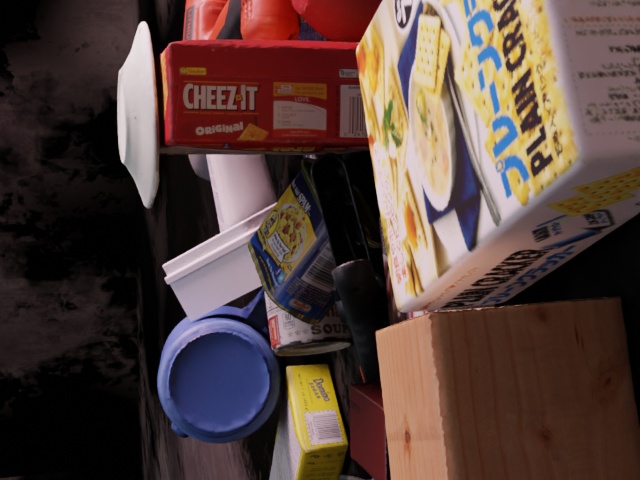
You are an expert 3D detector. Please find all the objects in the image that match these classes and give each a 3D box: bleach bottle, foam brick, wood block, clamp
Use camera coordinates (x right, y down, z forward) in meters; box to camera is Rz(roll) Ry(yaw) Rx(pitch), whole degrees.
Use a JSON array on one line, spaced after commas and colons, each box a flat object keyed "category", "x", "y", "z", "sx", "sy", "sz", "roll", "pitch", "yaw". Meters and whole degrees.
[{"category": "bleach bottle", "x": -0.084, "y": -0.085, "z": 1.038, "sx": 0.103, "sy": 0.068, "sz": 0.251, "roll": -137, "pitch": 33, "yaw": -71}, {"category": "foam brick", "x": 0.054, "y": 0.122, "z": 0.679, "sx": 0.078, "sy": 0.051, "sz": 0.053, "roll": -158, "pitch": 66, "yaw": -74}, {"category": "wood block", "x": 0.088, "y": 0.135, "z": 0.472, "sx": 0.091, "sy": 0.090, "sz": 0.206, "roll": 140, "pitch": 125, "yaw": -74}, {"category": "clamp", "x": 0.028, "y": 0.040, "z": 0.699, "sx": 0.120, "sy": 0.039, "sz": 0.171, "roll": -90, "pitch": -16, "yaw": -56}]

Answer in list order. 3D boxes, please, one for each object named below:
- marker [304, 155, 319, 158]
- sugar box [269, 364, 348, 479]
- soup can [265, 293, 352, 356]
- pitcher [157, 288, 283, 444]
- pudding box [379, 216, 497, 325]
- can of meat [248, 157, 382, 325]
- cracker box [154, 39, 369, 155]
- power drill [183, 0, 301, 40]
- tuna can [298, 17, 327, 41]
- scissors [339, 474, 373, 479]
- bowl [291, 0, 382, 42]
[{"category": "marker", "x": -0.007, "y": -0.090, "z": 0.934, "sx": 0.020, "sy": 0.020, "sz": 0.121, "roll": 158, "pitch": 108, "yaw": -75}, {"category": "sugar box", "x": -0.013, "y": 0.205, "z": 0.976, "sx": 0.093, "sy": 0.048, "sz": 0.176, "roll": -104, "pitch": 15, "yaw": -44}, {"category": "soup can", "x": -0.012, "y": 0.041, "z": 0.887, "sx": 0.069, "sy": 0.068, "sz": 0.102, "roll": 131, "pitch": 134, "yaw": -70}, {"category": "pitcher", "x": -0.091, "y": 0.121, "z": 1.039, "sx": 0.243, "sy": 0.145, "sz": 0.149, "roll": 142, "pitch": 118, "yaw": -84}, {"category": "pudding box", "x": 0.068, "y": 0.025, "z": 0.623, "sx": 0.090, "sy": 0.039, "sz": 0.113, "roll": 128, "pitch": 137, "yaw": -69}, {"category": "can of meat", "x": -0.005, "y": 0.001, "z": 0.800, "sx": 0.084, "sy": 0.057, "sz": 0.102, "roll": -53, "pitch": 32, "yaw": 19}, {"category": "cracker box", "x": -0.042, "y": -0.098, "z": 0.778, "sx": 0.214, "sy": 0.164, "sz": 0.072, "roll": -168, "pitch": 77, "yaw": -75}, {"category": "power drill", "x": -0.064, "y": -0.221, "z": 0.902, "sx": 0.188, "sy": 0.057, "sz": 0.184, "roll": 147, "pitch": 128, "yaw": -64}, {"category": "tuna can", "x": -0.019, "y": -0.194, "z": 0.928, "sx": 0.086, "sy": 0.033, "sz": 0.086, "roll": 177, "pitch": 90, "yaw": -76}, {"category": "scissors", "x": 0.041, "y": 0.177, "z": 0.814, "sx": 0.202, "sy": 0.016, "sz": 0.096, "roll": -149, "pitch": 58, "yaw": -73}, {"category": "bowl", "x": 0.011, "y": -0.208, "z": 0.762, "sx": 0.162, "sy": 0.055, "sz": 0.162, "roll": 177, "pitch": 90, "yaw": -76}]
